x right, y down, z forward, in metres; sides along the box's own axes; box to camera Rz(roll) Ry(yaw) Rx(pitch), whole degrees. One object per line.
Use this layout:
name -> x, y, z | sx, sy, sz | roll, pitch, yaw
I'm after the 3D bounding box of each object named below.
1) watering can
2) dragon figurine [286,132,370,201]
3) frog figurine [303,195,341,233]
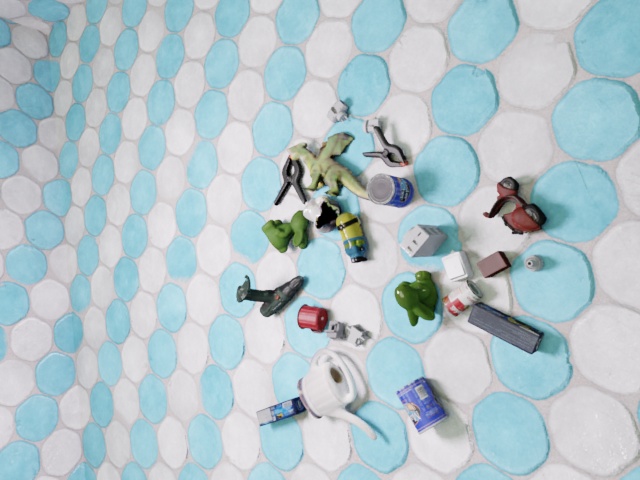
watering can -> 0.047, 0.555, 1.789 | 0.221, 0.104, 0.353 | -39, 66, 29
dragon figurine -> 0.054, -0.275, 1.855 | 0.411, 0.121, 0.244 | 11, 85, 27
frog figurine -> 0.006, -0.095, 1.886 | 0.159, 0.123, 0.137 | -173, 77, -72
